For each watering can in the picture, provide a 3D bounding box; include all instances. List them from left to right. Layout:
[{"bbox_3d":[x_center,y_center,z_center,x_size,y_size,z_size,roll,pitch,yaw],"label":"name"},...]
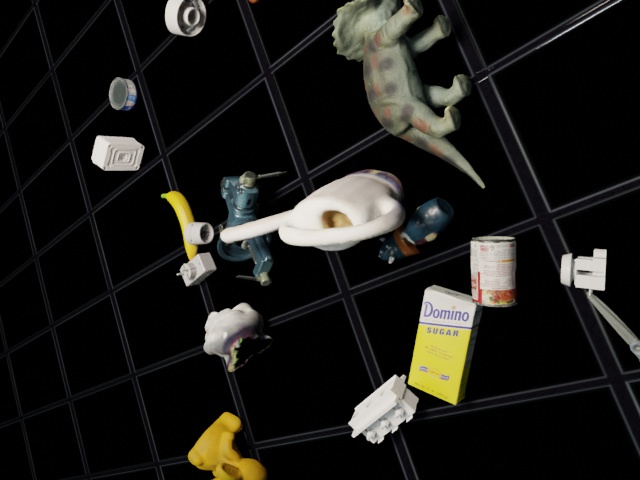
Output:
[{"bbox_3d":[0.003,-0.046,0.908,0.347,0.228,0.102,0,112,37],"label":"watering can"}]

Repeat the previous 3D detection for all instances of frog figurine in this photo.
[{"bbox_3d":[-0.202,0.194,1.143,0.138,0.120,0.161,-48,51,-7],"label":"frog figurine"}]
